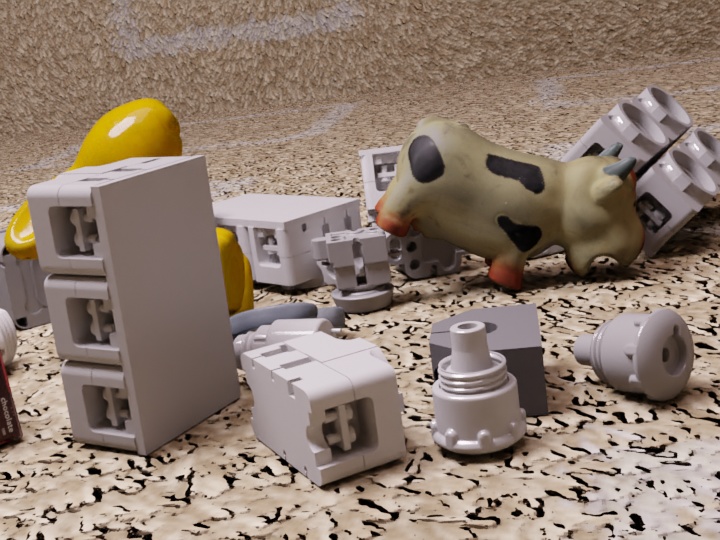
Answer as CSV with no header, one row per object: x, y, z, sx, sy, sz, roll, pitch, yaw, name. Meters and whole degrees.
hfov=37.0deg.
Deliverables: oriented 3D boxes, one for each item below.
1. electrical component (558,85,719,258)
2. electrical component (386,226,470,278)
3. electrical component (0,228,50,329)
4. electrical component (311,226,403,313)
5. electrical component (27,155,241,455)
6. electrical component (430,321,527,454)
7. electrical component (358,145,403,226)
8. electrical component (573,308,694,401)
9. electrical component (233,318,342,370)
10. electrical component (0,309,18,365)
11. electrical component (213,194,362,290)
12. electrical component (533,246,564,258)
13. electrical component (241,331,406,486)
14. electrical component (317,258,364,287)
0.250,-0.091,0.908,0.060,0.105,0.186,-49,-10,31,electrical component
0.050,-0.027,0.889,0.078,0.058,0.057,-8,16,-15,electrical component
-0.257,-0.003,0.918,0.113,0.078,0.057,-17,20,-34,electrical component
0.000,0.000,0.809,0.066,0.055,0.048,-8,14,-1,electrical component
-0.129,0.016,0.616,0.062,0.150,0.089,2,17,31,electrical component
0.057,0.057,0.534,0.048,0.062,0.048,-7,14,2,electrical component
0.059,-0.078,1.008,0.105,0.060,0.186,-7,0,3,electrical component
0.144,0.044,0.579,0.048,0.048,0.062,-18,10,-36,electrical component
-0.050,0.051,0.664,0.078,0.040,0.040,-2,15,21,electrical component
-0.273,0.056,0.757,0.043,0.043,0.081,-2,15,24,electrical component
-0.079,-0.025,0.942,0.150,0.061,0.089,6,20,45,electrical component
0.160,-0.048,0.916,0.095,0.053,0.059,-13,15,-21,electrical component
-0.017,0.068,0.556,0.056,0.050,0.089,-14,15,-25,electrical component
-0.005,-0.010,0.879,0.043,0.043,0.062,-1,15,26,electrical component
